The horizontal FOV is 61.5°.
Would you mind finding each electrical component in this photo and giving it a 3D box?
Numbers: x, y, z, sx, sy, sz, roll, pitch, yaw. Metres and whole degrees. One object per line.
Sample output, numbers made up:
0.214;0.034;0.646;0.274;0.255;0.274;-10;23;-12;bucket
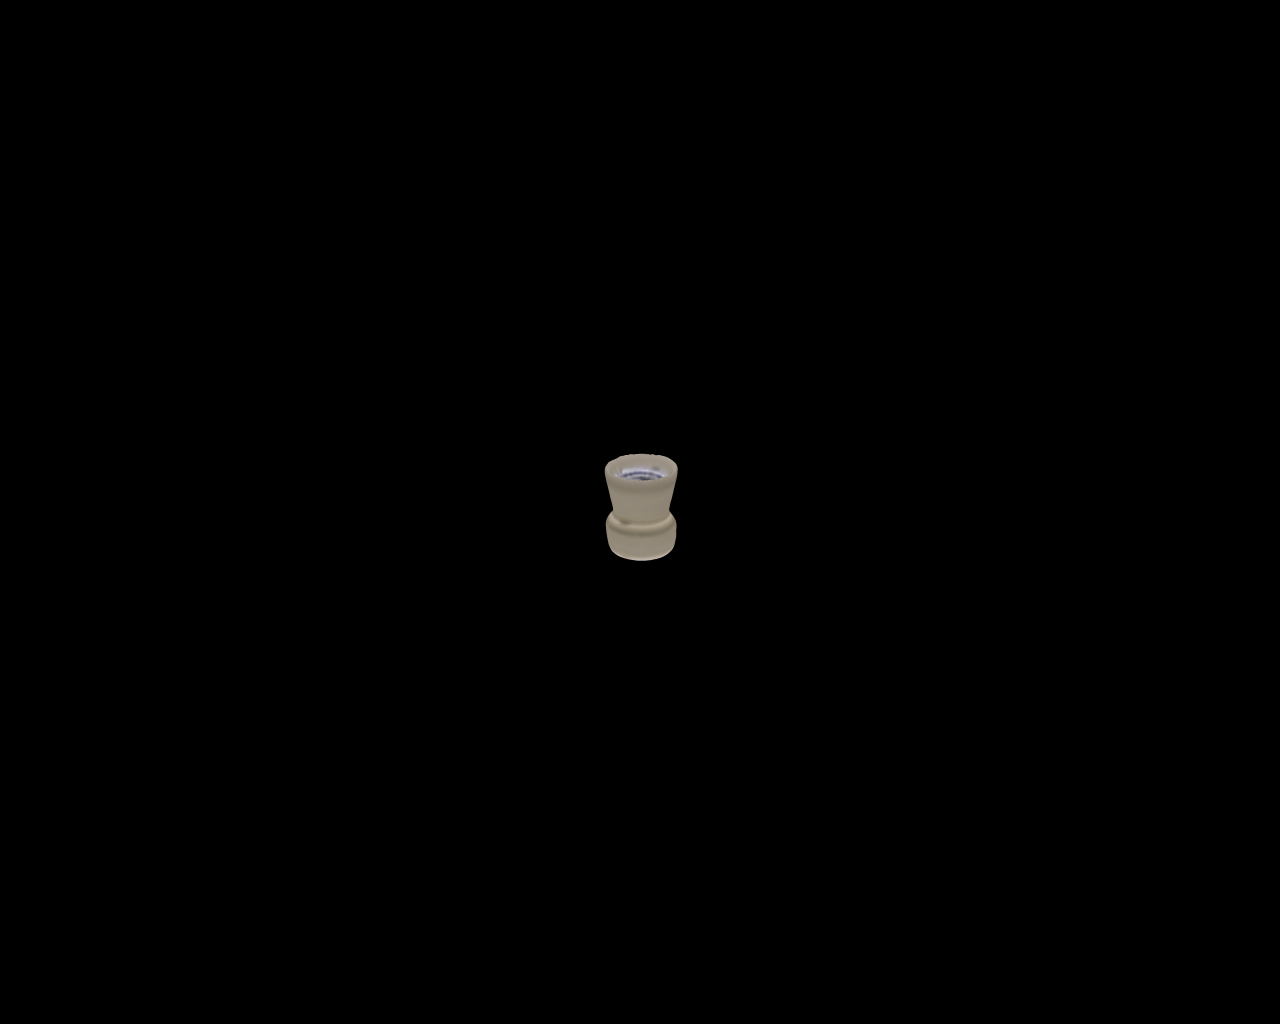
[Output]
0.001;-0.003;0.650;0.045;0.055;0.045;0;25;0;electrical component
